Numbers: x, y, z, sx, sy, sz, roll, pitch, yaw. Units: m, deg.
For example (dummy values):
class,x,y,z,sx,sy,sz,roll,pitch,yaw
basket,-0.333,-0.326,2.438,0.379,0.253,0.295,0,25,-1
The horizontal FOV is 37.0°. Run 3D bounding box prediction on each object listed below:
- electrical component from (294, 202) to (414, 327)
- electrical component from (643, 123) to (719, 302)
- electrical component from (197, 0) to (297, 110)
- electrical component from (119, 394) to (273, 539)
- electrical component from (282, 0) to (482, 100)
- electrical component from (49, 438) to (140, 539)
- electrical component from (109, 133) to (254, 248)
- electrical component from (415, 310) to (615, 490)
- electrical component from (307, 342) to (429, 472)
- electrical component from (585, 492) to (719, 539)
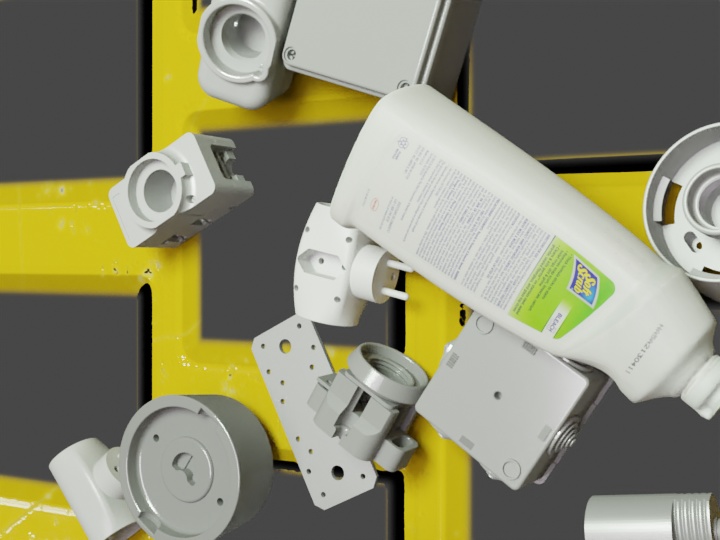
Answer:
class,x,y,z,sx,sy,sz,roll,pitch,yaw
electrical component,0.000,0.000,0.719,0.079,0.043,0.077,15,98,28
electrical component,0.212,-0.032,0.601,0.099,0.064,0.099,-10,74,36
electrical component,-0.073,-0.161,0.733,0.054,0.059,0.095,20,117,9
electrical component,-0.113,0.140,0.775,0.108,0.060,0.108,0,91,30
electrical component,0.017,-0.169,0.700,0.109,0.056,0.108,22,101,28
electrical component,-0.193,0.163,0.830,0.079,0.043,0.077,-43,71,23
electrical component,-0.134,-0.057,0.788,0.089,0.056,0.050,-31,76,26
electrical component,0.094,0.075,0.664,0.100,0.048,0.099,37,107,24
electrical component,0.010,0.085,0.707,0.078,0.058,0.057,36,110,25
electrical component,0.176,0.151,0.621,0.081,0.043,0.043,-8,86,29
